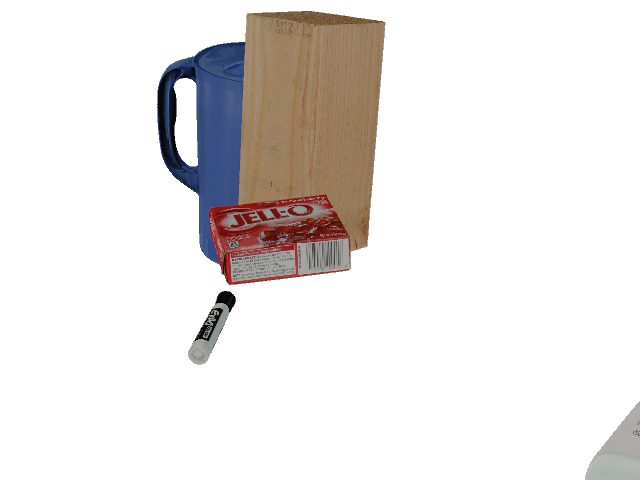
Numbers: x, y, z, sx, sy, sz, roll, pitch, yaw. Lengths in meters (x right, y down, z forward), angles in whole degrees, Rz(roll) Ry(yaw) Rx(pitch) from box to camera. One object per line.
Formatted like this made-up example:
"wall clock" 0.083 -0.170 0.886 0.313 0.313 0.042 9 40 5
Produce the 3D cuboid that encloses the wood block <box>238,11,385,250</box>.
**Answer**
"wood block" -0.011 -0.095 0.951 0.090 0.206 0.090 17 22 37

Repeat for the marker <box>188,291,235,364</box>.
"marker" -0.101 0.080 1.008 0.020 0.020 0.121 0 23 9

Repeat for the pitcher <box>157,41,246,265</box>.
"pitcher" -0.090 -0.094 1.204 0.144 0.243 0.149 -21 38 -41

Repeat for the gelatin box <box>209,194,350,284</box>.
"gelatin box" -0.030 -0.002 0.748 0.089 0.030 0.073 -7 27 -11

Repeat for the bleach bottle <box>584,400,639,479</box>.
"bleach bottle" 0.248 0.105 0.628 0.103 0.068 0.250 19 29 32
